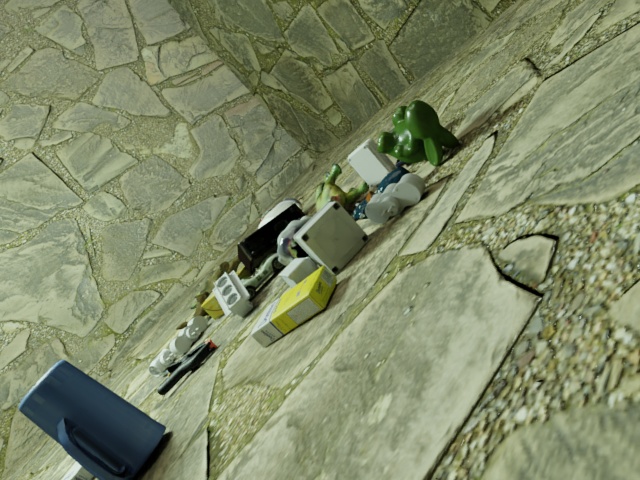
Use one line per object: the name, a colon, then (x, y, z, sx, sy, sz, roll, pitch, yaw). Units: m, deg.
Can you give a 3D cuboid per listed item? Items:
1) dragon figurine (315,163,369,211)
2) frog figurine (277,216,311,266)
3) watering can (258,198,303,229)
dragon figurine: (0.004, -0.073, 1.441, 0.246, 0.122, 0.406, -55, 5, -18)
frog figurine: (-0.052, 0.001, 1.275, 0.137, 0.122, 0.161, -62, 21, 4)
watering can: (-0.134, -0.083, 1.933, 0.342, 0.103, 0.229, -36, 12, 40)
